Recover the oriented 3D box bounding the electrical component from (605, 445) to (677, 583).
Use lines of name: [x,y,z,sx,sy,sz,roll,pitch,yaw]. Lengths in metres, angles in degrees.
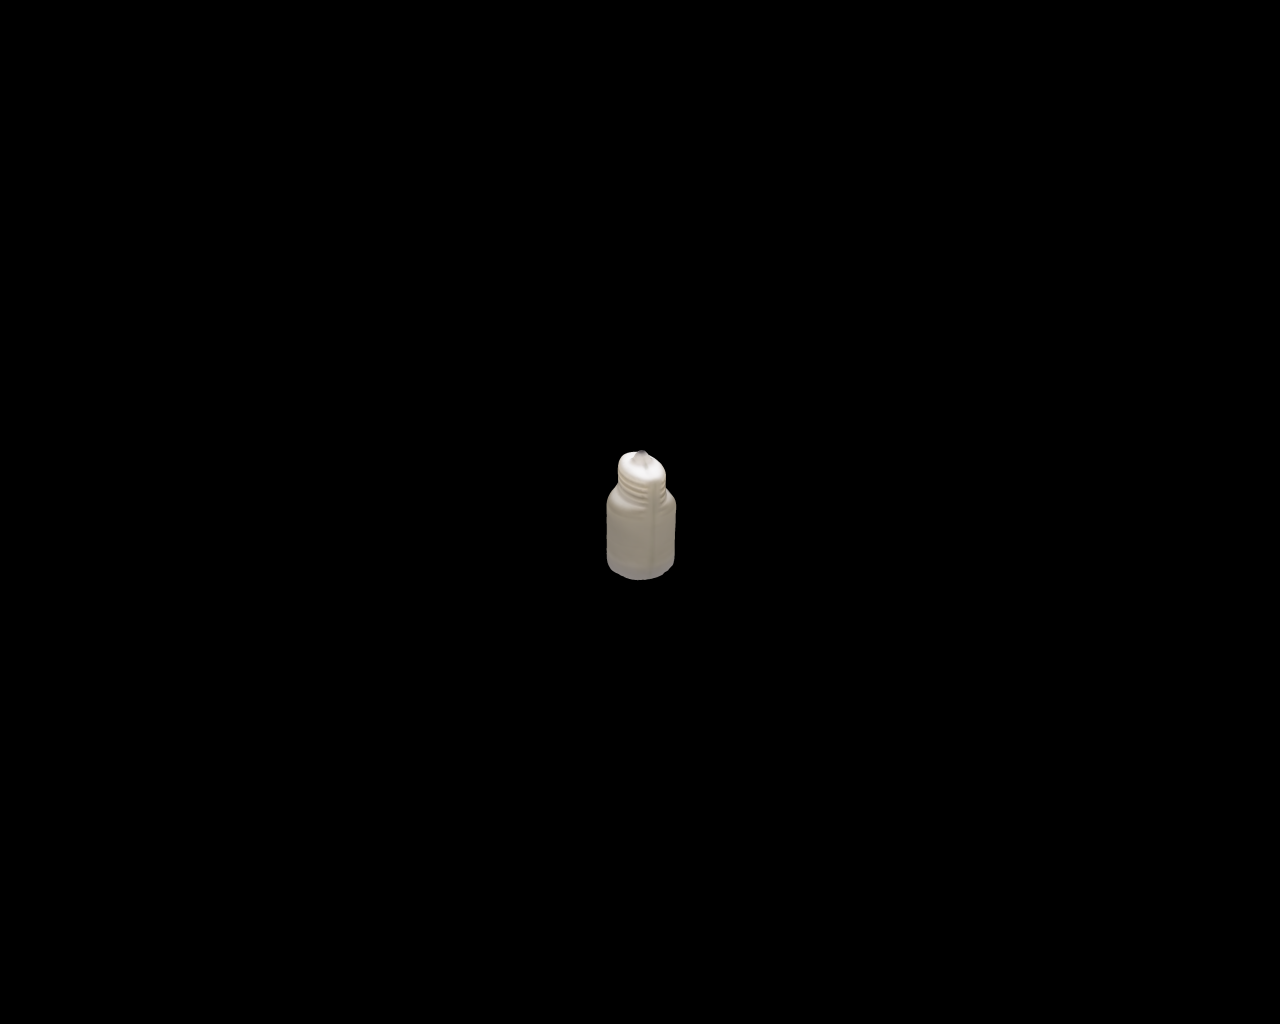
electrical component: [0.001,-0.003,0.650,0.043,0.080,0.043,0,30,0]
